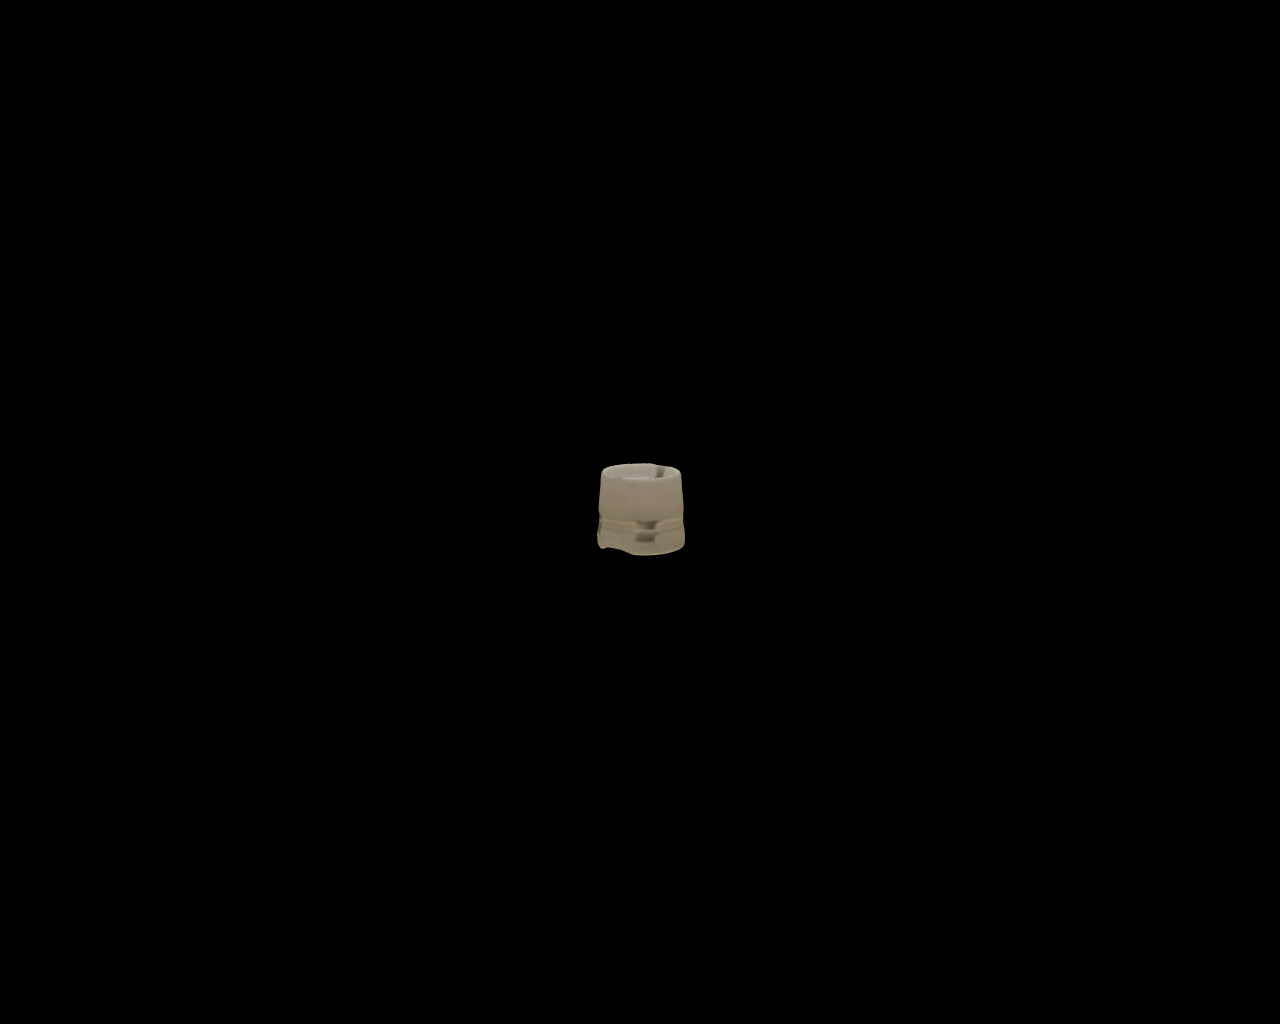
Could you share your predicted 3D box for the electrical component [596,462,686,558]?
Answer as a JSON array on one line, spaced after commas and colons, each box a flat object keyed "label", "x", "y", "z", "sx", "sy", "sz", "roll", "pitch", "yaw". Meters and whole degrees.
[{"label": "electrical component", "x": 0.001, "y": -0.003, "z": 0.650, "sx": 0.055, "sy": 0.047, "sz": 0.055, "roll": 0, "pitch": 14, "yaw": 0}]
